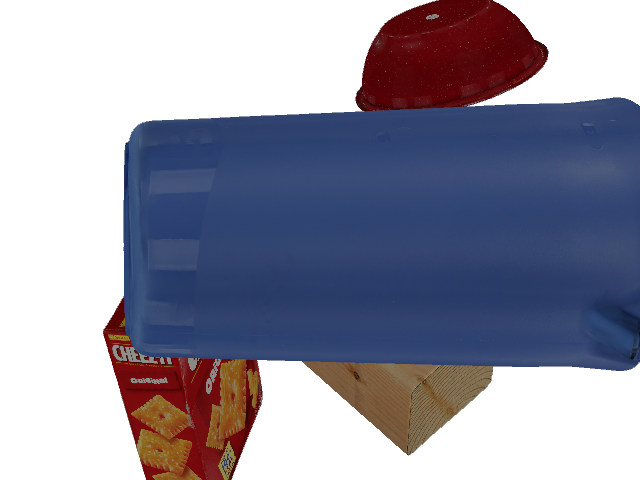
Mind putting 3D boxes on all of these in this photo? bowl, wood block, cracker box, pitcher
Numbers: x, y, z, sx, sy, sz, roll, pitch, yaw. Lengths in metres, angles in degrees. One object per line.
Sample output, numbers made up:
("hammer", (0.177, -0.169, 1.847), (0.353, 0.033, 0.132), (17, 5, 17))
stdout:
("bowl", (0.099, -0.158, 0.869), (0.162, 0.055, 0.162), (-15, 24, 7))
("wood block", (0.021, 0.045, 0.781), (0.090, 0.091, 0.206), (-36, 58, -24))
("cracker box", (-0.113, 0.113, 0.959), (0.072, 0.214, 0.164), (4, 36, 14))
("pitcher", (0.030, -0.008, 0.513), (0.242, 0.145, 0.149), (0, -8, -9))
